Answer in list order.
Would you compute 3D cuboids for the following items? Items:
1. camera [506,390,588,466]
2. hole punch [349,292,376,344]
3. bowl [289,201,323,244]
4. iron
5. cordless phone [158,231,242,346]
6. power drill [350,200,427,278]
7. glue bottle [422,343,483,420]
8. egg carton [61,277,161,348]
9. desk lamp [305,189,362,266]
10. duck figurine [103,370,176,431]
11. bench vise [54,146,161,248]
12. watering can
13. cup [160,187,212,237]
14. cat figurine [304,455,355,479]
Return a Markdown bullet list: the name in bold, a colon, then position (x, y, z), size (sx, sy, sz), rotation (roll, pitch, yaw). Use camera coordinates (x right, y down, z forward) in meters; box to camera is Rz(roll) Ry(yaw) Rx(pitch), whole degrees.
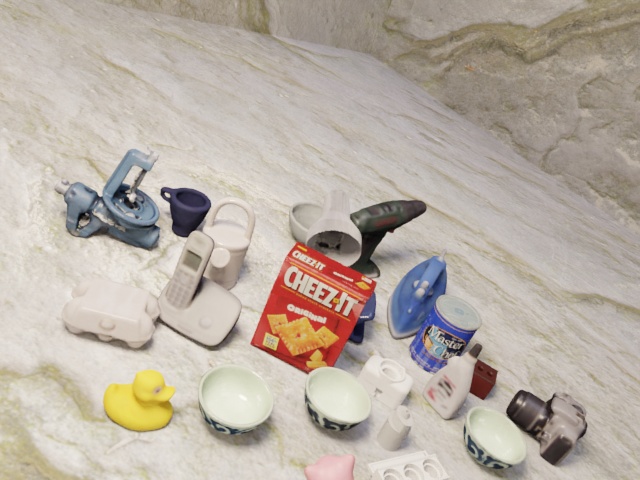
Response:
- **camera**: position (0.458, 0.351, 1.155), size (0.136, 0.101, 0.143), rotation (34, 31, 17)
- **hole punch**: position (0.061, 0.149, 1.205), size (0.101, 0.091, 0.108), rotation (20, 30, -6)
- **bowl**: position (-0.009, -0.022, 1.446), size (0.168, 0.074, 0.167), rotation (18, 30, -11)
- **iron**: position (0.237, 0.118, 1.330), size (0.118, 0.141, 0.259), rotation (30, 30, 10)
- **cordless phone**: position (-0.203, 0.085, 1.022), size (0.147, 0.185, 0.094), rotation (27, 30, 6)
- **power drill**: position (0.141, -0.008, 1.395), size (0.230, 0.208, 0.075), rotation (-5, 40, -40)
- **glue bottle**: position (0.261, 0.259, 1.088), size (0.037, 0.173, 0.078), rotation (-9, 43, -44)
- **egg carton**: position (-0.351, 0.124, 0.971), size (0.150, 0.069, 0.107), rotation (17, 30, -13)
- **desk lamp**: position (0.012, 0.005, 1.277), size (0.118, 0.213, 0.203), rotation (16, 30, -13)
- **duck figurine**: position (-0.264, 0.227, 0.850), size (0.105, 0.086, 0.077), rotation (18, 30, -9)
- **bench vise**: position (-0.404, -0.090, 1.124), size (0.208, 0.219, 0.121), rotation (6, 34, -28)
- **watering can**: position (-0.189, 0.004, 1.153), size (0.101, 0.194, 0.172), rotation (6, 34, -28)
- **cup**: position (-0.308, -0.061, 1.273), size (0.117, 0.095, 0.092), rotation (24, 30, 1)
- **cat figurine**: position (0.033, 0.359, 0.818), size (0.127, 0.117, 0.067), rotation (27, 30, 6)
